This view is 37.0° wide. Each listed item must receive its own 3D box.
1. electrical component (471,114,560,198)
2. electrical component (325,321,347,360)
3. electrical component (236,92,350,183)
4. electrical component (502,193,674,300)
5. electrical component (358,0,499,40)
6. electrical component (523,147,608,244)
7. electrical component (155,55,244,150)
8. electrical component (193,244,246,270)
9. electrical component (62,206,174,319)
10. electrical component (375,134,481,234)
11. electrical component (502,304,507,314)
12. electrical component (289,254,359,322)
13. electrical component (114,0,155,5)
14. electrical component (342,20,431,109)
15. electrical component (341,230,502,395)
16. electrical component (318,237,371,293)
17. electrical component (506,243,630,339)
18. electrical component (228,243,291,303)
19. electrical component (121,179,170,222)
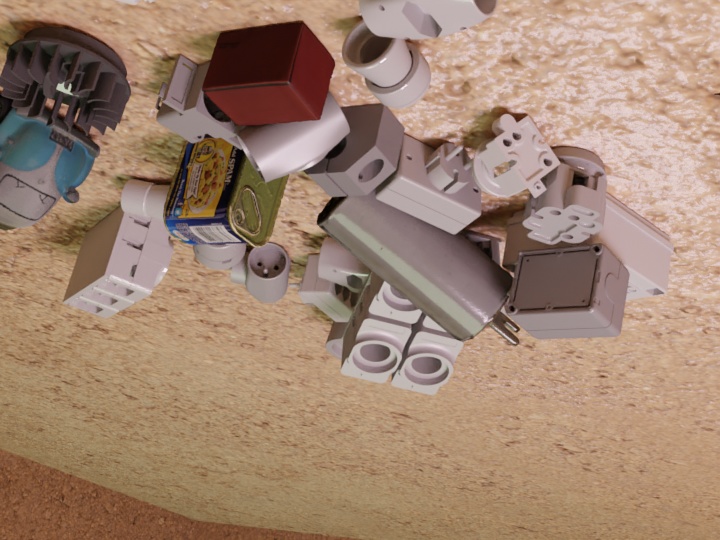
[{"bbox_3d":[0.117,-0.084,0.833,0.066,0.048,0.055,55,158,-3],"label":"electrical component"},{"bbox_3d":[0.018,0.073,1.270,0.108,0.060,0.108,11,159,4],"label":"electrical component"},{"bbox_3d":[-0.058,-0.112,0.845,0.044,0.077,0.079,62,172,-31],"label":"electrical component"},{"bbox_3d":[0.201,-0.015,0.953,0.109,0.056,0.109,28,154,-34],"label":"electrical component"},{"bbox_3d":[0.033,-0.179,0.652,0.077,0.043,0.079,-2,154,33],"label":"electrical component"},{"bbox_3d":[0.165,-0.061,0.858,0.058,0.057,0.078,18,158,-14],"label":"electrical component"},{"bbox_3d":[-0.127,-0.132,0.865,0.081,0.042,0.064,30,156,-37],"label":"electrical component"},{"bbox_3d":[-0.144,-0.035,1.101,0.055,0.055,0.047,13,155,-2],"label":"electrical component"},{"bbox_3d":[-0.265,-0.007,1.186,0.062,0.089,0.150,23,156,-25],"label":"electrical component"},{"bbox_3d":[0.068,-0.079,0.883,0.083,0.047,0.076,23,143,-25],"label":"electrical component"},{"bbox_3d":[0.116,0.023,1.114,0.081,0.043,0.043,3,157,24],"label":"electrical component"},{"bbox_3d":[-0.042,0.021,1.190,0.076,0.047,0.083,0,155,30],"label":"electrical component"},{"bbox_3d":[-0.145,-0.196,0.711,0.062,0.043,0.043,13,159,-4],"label":"electrical component"},{"bbox_3d":[0.020,-0.144,0.748,0.045,0.045,0.055,-1,155,32],"label":"electrical component"},{"bbox_3d":[0.057,0.041,1.063,0.105,0.060,0.186,14,134,-10],"label":"electrical component"},{"bbox_3d":[0.000,0.000,1.120,0.077,0.043,0.079,10,158,8],"label":"electrical component"},{"bbox_3d":[0.169,0.021,0.894,0.096,0.061,0.061,-5,150,39],"label":"electrical component"},{"bbox_3d":[-0.119,0.000,1.187,0.079,0.043,0.077,13,159,1],"label":"electrical component"},{"bbox_3d":[-0.204,-0.068,1.069,0.065,0.044,0.044,12,159,14],"label":"electrical component"}]
